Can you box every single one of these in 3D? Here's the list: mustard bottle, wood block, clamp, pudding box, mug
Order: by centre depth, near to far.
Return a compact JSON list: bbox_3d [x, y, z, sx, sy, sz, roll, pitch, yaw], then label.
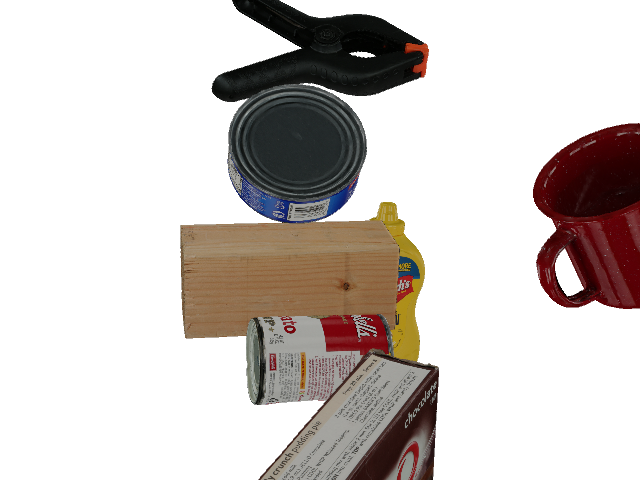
[{"bbox_3d":[0.012,0.114,0.456,0.039,0.090,0.113,15,35,23],"label":"pudding box"},{"bbox_3d":[0.180,-0.005,0.655,0.117,0.081,0.093,-41,32,-17],"label":"mug"},{"bbox_3d":[-0.001,-0.160,0.857,0.171,0.120,0.039,0,-30,-6],"label":"clamp"},{"bbox_3d":[-0.034,0.037,1.057,0.206,0.091,0.090,-1,19,-9],"label":"wood block"},{"bbox_3d":[0.071,0.050,1.224,0.096,0.192,0.058,0,14,-11],"label":"mustard bottle"}]

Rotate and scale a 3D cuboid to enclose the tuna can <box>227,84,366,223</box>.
[{"bbox_3d":[-0.015,-0.054,0.669,0.086,0.086,0.034,0,-28,-7],"label":"tuna can"}]

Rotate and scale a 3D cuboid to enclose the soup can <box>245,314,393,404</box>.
[{"bbox_3d":[-0.002,0.091,0.814,0.102,0.068,0.068,0,0,-13],"label":"soup can"}]
